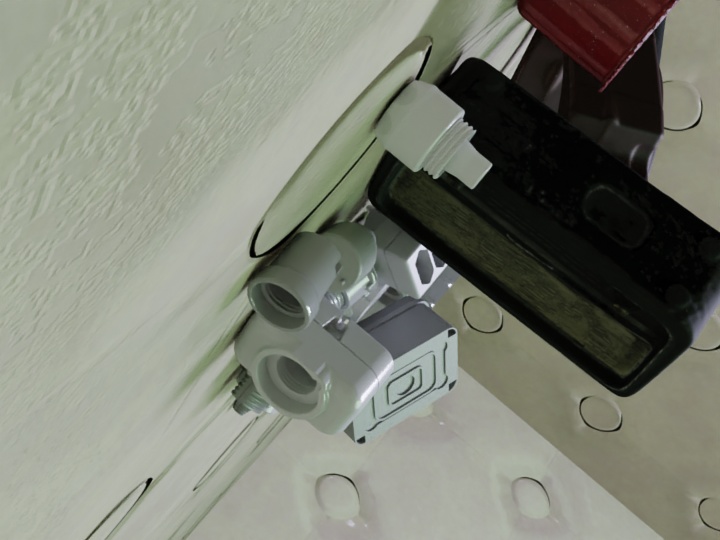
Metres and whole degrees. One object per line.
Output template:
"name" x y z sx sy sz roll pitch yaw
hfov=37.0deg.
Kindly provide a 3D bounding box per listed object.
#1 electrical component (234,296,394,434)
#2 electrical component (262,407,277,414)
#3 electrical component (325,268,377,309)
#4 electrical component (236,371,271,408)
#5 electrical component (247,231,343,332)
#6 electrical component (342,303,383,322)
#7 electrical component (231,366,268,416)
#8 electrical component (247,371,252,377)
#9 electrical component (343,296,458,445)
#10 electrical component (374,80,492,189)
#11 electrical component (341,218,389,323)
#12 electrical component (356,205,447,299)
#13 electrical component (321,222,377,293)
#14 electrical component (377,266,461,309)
"electrical component" -0.034 0.061 0.722 0.059 0.095 0.053 -46 174 -47
"electrical component" -0.084 0.107 1.022 0.046 0.040 0.040 -55 176 6
"electrical component" -0.022 0.012 0.781 0.062 0.048 0.048 -41 173 -23
"electrical component" -0.059 0.100 0.957 0.047 0.076 0.083 -50 176 5
"electrical component" -0.035 0.006 0.605 0.046 0.040 0.040 -55 180 -39
"electrical component" 0.006 0.029 1.127 0.061 0.062 0.096 -51 176 10
"electrical component" -0.075 0.087 0.891 0.081 0.043 0.043 -50 176 -1
"electrical component" -0.055 0.062 0.824 0.065 0.047 0.077 -58 147 0
"electrical component" 0.021 0.081 0.896 0.113 0.057 0.078 -28 135 -25
"electrical component" 0.042 -0.070 0.580 0.043 0.062 0.043 -50 176 -5
"electrical component" 0.000 0.000 0.855 0.080 0.051 0.080 -50 176 -4
"electrical component" 0.028 -0.028 0.798 0.065 0.077 0.047 -49 143 -22
"electrical component" -0.008 -0.013 0.718 0.040 0.040 0.078 -52 175 25
"electrical component" 0.050 -0.020 0.942 0.061 0.089 0.150 -48 176 -25
